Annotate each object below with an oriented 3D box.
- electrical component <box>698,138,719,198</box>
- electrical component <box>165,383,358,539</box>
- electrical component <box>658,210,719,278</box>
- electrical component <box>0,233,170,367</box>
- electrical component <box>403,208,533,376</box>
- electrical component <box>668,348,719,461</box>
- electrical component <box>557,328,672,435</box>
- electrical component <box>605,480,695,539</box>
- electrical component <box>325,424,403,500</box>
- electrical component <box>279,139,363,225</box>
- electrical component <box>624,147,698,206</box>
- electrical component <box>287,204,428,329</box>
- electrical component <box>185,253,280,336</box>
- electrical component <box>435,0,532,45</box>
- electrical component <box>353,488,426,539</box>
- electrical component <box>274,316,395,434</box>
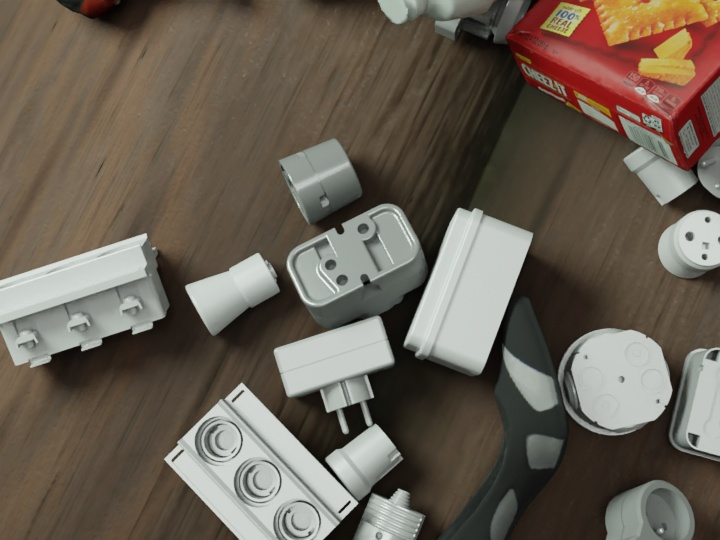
[{"bbox_3d":[0.276,-0.077,0.800,0.074,0.052,0.138,-21,79,-44],"label":"electrical component"},{"bbox_3d":[-0.071,0.154,0.792,0.079,0.063,0.121,-45,83,-4],"label":"electrical component"},{"bbox_3d":[0.253,-0.019,0.808,0.045,0.055,0.045,0,82,2],"label":"electrical component"},{"bbox_3d":[-0.211,0.024,0.815,0.121,0.078,0.063,-18,104,0],"label":"electrical component"},{"bbox_3d":[0.078,0.017,0.798,0.057,0.078,0.113,21,83,2],"label":"electrical component"},{"bbox_3d":[0.292,0.107,0.788,0.113,0.057,0.078,15,83,4],"label":"electrical component"},{"bbox_3d":[0.189,0.082,0.798,0.080,0.051,0.080,0,82,2],"label":"electrical component"},{"bbox_3d":[0.187,0.221,0.768,0.052,0.074,0.138,34,55,-9],"label":"electrical component"},{"bbox_3d":[0.004,0.142,0.803,0.046,0.040,0.040,-38,82,-8],"label":"electrical component"},{"bbox_3d":[-0.030,-0.069,0.827,0.047,0.055,0.055,-26,82,-5],"label":"electrical component"},{"bbox_3d":[0.232,-0.078,0.826,0.040,0.040,0.046,-35,87,-3],"label":"electrical component"},{"bbox_3d":[0.000,0.000,0.806,0.095,0.059,0.053,-27,64,0],"label":"electrical component"},{"bbox_3d":[-0.095,0.016,0.824,0.065,0.044,0.044,-29,82,-7],"label":"electrical component"},{"bbox_3d":[0.101,-0.211,0.840,0.057,0.058,0.078,25,84,8],"label":"electrical component"},{"bbox_3d":[0.017,0.200,0.792,0.043,0.043,0.081,23,83,5],"label":"electrical component"},{"bbox_3d":[-0.013,0.084,0.808,0.083,0.047,0.075,-18,82,0],"label":"electrical component"}]
